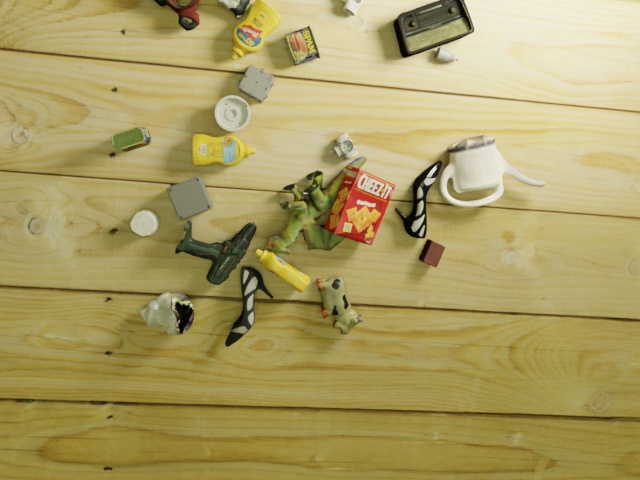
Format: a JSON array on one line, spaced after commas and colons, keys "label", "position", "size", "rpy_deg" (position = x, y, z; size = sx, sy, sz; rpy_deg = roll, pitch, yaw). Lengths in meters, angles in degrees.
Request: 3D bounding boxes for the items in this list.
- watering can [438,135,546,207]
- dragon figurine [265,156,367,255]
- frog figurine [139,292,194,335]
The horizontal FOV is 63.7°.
[{"label": "watering can", "position": [0.546, -0.230, 1.664], "size": [0.348, 0.104, 0.223], "rpy_deg": [-12, 96, -3]}, {"label": "dragon figurine", "position": [0.005, -0.083, 1.645], "size": [0.412, 0.124, 0.238], "rpy_deg": [-26, 116, -9]}, {"label": "frog figurine", "position": [-0.482, 0.235, 1.626], "size": [0.158, 0.125, 0.136], "rpy_deg": [-10, 110, 32]}]
